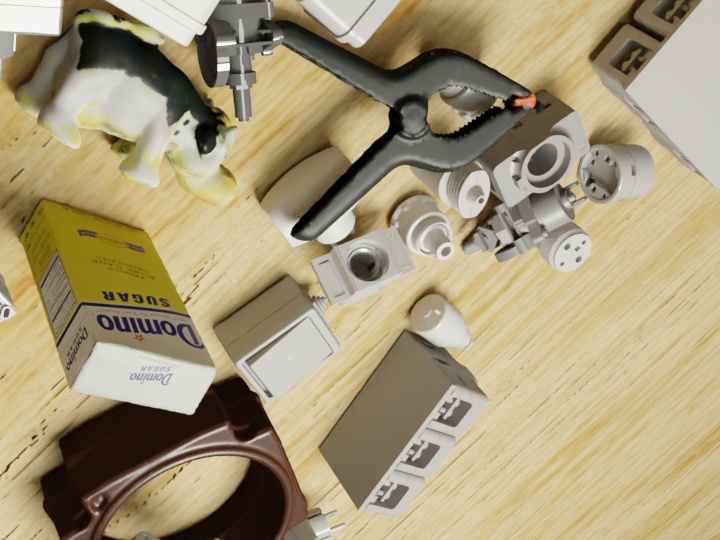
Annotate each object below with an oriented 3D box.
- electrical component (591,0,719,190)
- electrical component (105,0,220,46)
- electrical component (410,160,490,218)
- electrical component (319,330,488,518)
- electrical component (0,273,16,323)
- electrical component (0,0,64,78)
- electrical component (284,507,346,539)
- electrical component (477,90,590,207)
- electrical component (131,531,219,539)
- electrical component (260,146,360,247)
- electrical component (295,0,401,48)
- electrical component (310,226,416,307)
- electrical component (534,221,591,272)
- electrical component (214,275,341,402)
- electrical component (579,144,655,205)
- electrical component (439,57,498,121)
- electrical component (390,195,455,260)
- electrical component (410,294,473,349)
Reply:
[{"bbox_3d":[0.300,-0.168,0.971,0.105,0.060,0.186,-50,132,9],"label":"electrical component"},{"bbox_3d":[-0.145,-0.197,0.670,0.113,0.078,0.057,26,103,-40],"label":"electrical component"},{"bbox_3d":[0.079,-0.076,0.888,0.043,0.081,0.043,-16,128,-21],"label":"electrical component"},{"bbox_3d":[0.042,0.147,1.018,0.062,0.089,0.150,24,107,-40],"label":"electrical component"},{"bbox_3d":[-0.287,0.010,0.742,0.062,0.061,0.096,-35,132,-6],"label":"electrical component"},{"bbox_3d":[-0.233,-0.155,0.668,0.083,0.047,0.075,-4,123,-29],"label":"electrical component"},{"bbox_3d":[-0.052,0.256,1.054,0.077,0.065,0.047,-17,129,-20],"label":"electrical component"},{"bbox_3d":[0.147,-0.103,0.927,0.089,0.055,0.050,-35,133,-5],"label":"electrical component"},{"bbox_3d":[-0.137,0.251,0.893,0.073,0.052,0.138,-45,132,4],"label":"electrical component"},{"bbox_3d":[-0.029,-0.048,0.869,0.077,0.043,0.079,-38,133,-3],"label":"electrical component"},{"bbox_3d":[0.001,-0.219,0.742,0.113,0.078,0.057,-49,129,8],"label":"electrical component"},{"bbox_3d":[0.000,0.000,0.904,0.081,0.042,0.064,-22,170,-19],"label":"electrical component"},{"bbox_3d":[0.182,-0.030,1.001,0.045,0.055,0.045,-16,128,-21],"label":"electrical component"},{"bbox_3d":[-0.063,0.056,0.910,0.096,0.061,0.061,-36,133,-5],"label":"electrical component"},{"bbox_3d":[0.239,-0.090,0.994,0.047,0.055,0.055,-8,125,-31],"label":"electrical component"},{"bbox_3d":[0.079,-0.152,0.861,0.062,0.048,0.048,28,105,-34],"label":"electrical component"},{"bbox_3d":[0.058,-0.031,0.920,0.048,0.062,0.048,-16,128,-21],"label":"electrical component"},{"bbox_3d":[0.080,0.054,1.008,0.040,0.040,0.078,-47,133,6],"label":"electrical component"}]
